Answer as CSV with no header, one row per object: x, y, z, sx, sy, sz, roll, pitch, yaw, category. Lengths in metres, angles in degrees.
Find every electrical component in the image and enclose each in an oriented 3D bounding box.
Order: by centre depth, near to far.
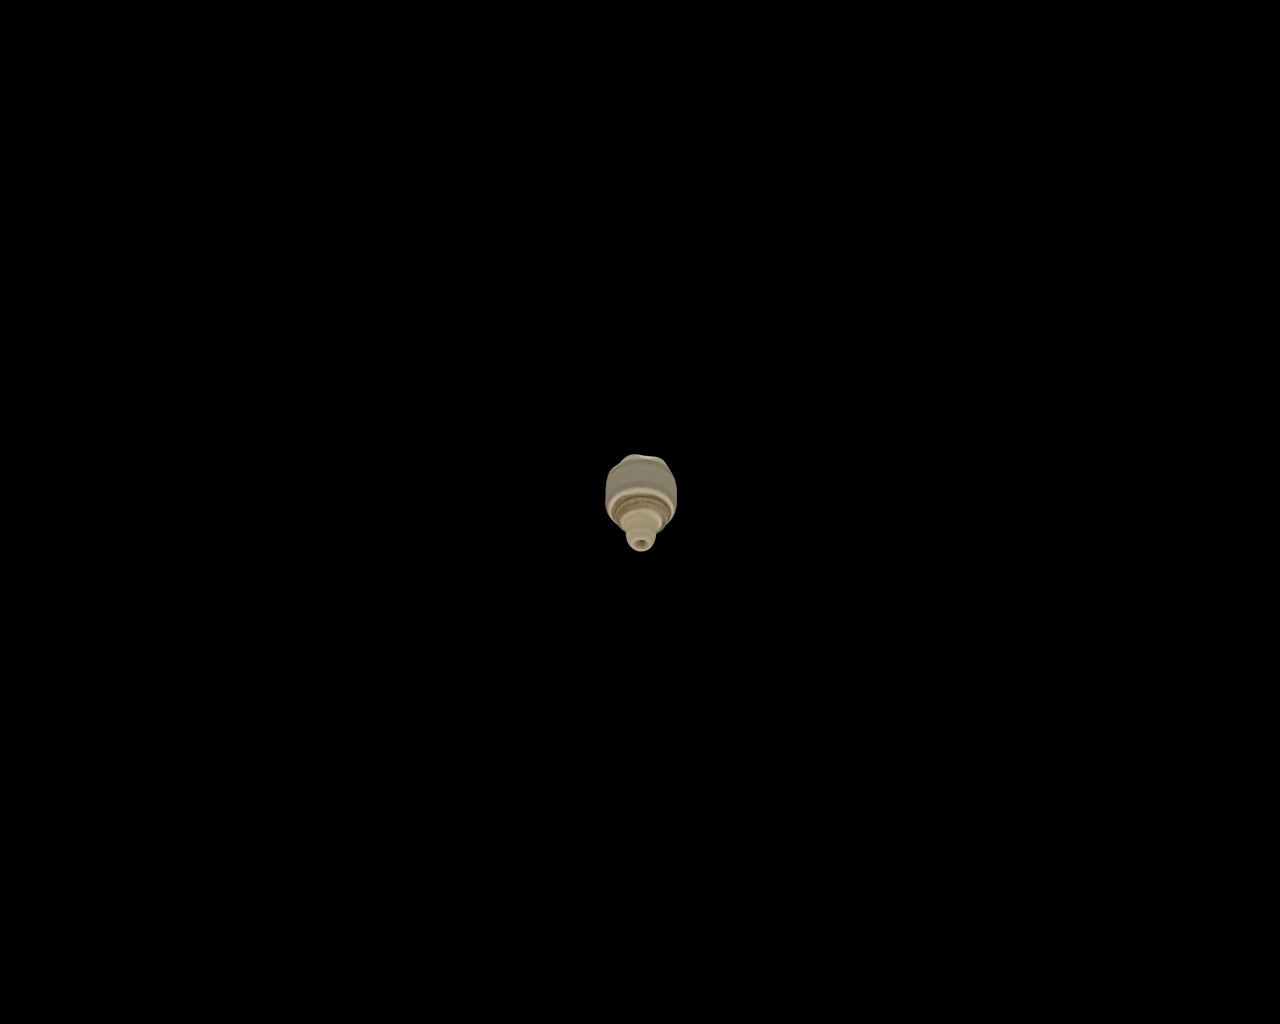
0.001,-0.003,0.650,0.043,0.062,0.043,0,-43,0,electrical component
